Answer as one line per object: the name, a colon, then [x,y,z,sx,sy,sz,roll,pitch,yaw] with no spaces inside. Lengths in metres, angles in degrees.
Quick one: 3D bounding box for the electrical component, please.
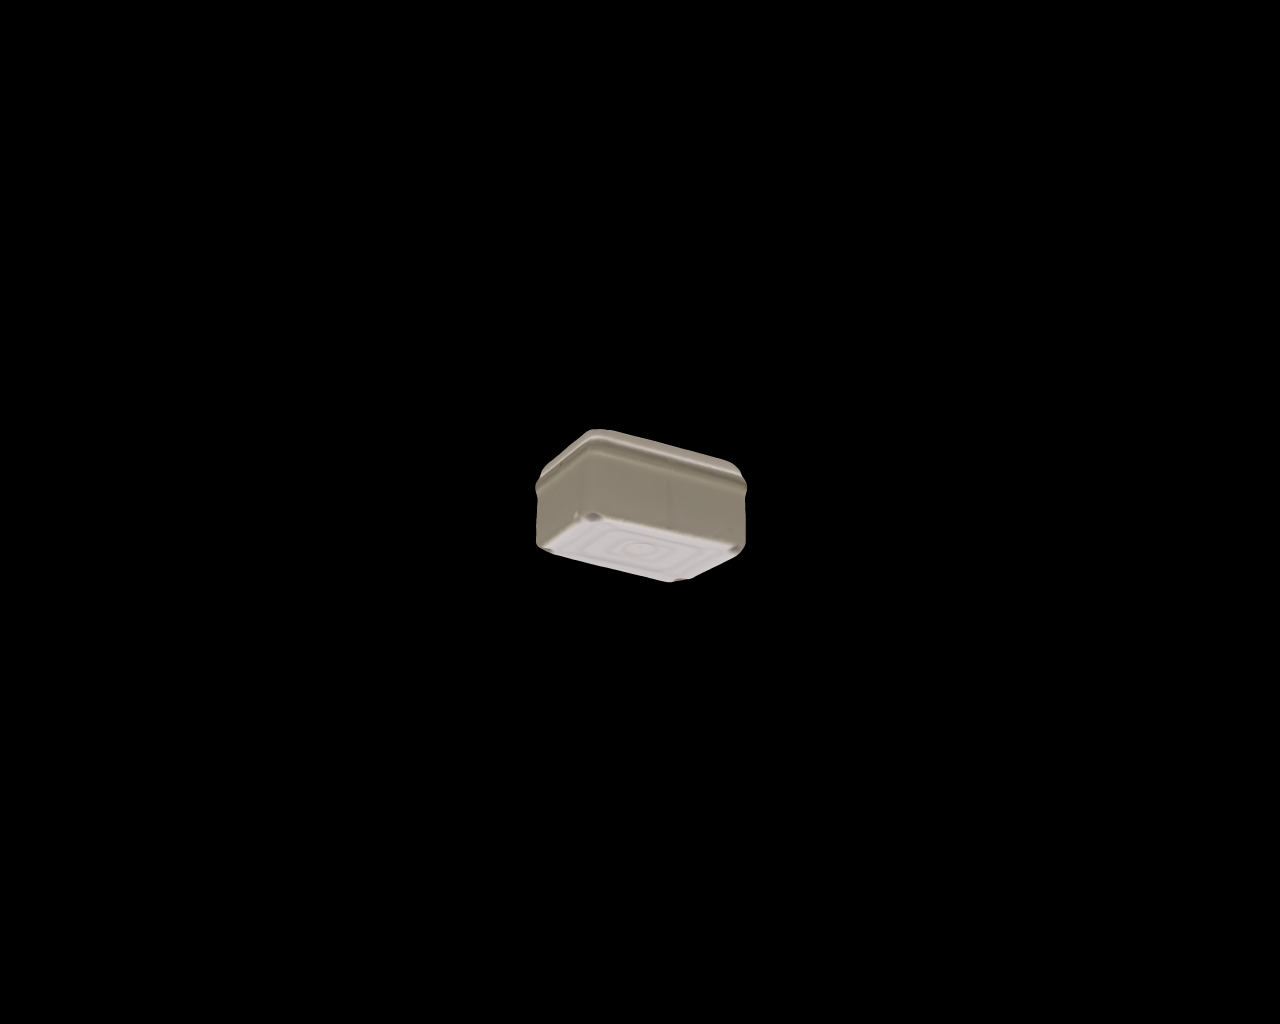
electrical component: [0.001,-0.003,0.650,0.113,0.057,0.078,14,-27,-29]
